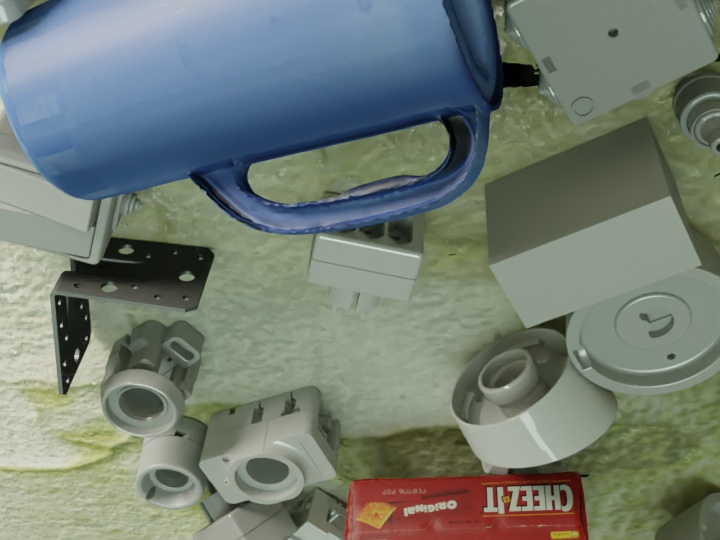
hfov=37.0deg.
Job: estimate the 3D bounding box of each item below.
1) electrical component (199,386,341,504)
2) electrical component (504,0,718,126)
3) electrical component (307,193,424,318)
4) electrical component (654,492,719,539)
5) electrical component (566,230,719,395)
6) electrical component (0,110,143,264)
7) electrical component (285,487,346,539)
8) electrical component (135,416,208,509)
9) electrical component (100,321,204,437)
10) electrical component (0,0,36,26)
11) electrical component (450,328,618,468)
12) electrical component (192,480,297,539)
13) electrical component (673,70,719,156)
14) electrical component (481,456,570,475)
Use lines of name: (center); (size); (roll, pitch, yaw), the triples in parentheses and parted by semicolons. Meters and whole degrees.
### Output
electrical component: (-0.065, 0.131, 0.780); (0.089, 0.055, 0.050); (-18, 124, 17)
electrical component: (0.130, -0.134, 0.565); (0.100, 0.048, 0.099); (-25, 123, 22)
electrical component: (0.000, 0.000, 0.680); (0.066, 0.047, 0.076); (11, 128, -5)
electrical component: (0.266, 0.228, 0.803); (0.108, 0.108, 0.060); (34, 129, -21)
electrical component: (0.180, 0.019, 0.672); (0.108, 0.060, 0.108); (1, 130, 1)
electrical component: (-0.180, -0.047, 0.648); (0.096, 0.061, 0.061); (16, 127, -8)
electrical component: (-0.027, 0.209, 0.846); (0.055, 0.048, 0.066); (35, 123, -12)
electrical component: (-0.138, 0.145, 0.802); (0.055, 0.047, 0.055); (2, 128, 3)
electrical component: (-0.147, 0.078, 0.745); (0.078, 0.057, 0.058); (-33, 119, 26)
electrical component: (-0.224, -0.158, 0.555); (0.113, 0.078, 0.057); (-8, 124, 10)
electrical component: (0.112, 0.087, 0.710); (0.099, 0.099, 0.064); (-26, 116, 22)
electrical component: (-0.099, 0.186, 0.828); (0.066, 0.047, 0.076); (-38, 82, 46)
electrical component: (0.193, -0.083, 0.592); (0.035, 0.061, 0.035); (2, 127, 3)
electrical component: (0.117, 0.125, 0.770); (0.055, 0.048, 0.066); (2, 128, -6)
